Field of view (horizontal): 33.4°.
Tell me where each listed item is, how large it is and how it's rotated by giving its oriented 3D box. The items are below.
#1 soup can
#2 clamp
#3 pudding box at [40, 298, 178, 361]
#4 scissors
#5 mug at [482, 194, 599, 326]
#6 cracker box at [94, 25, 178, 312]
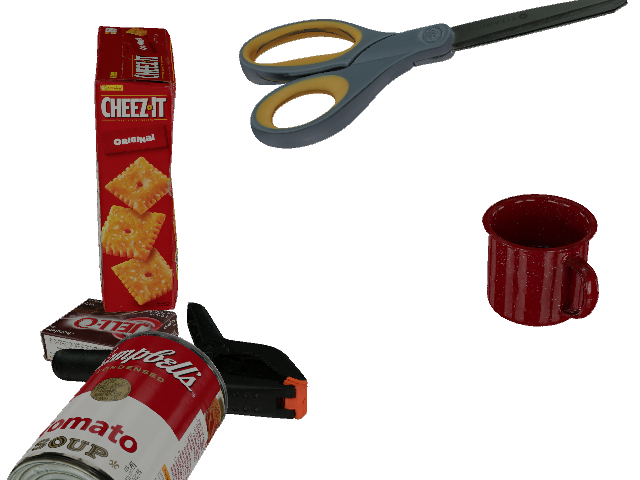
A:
[{"bbox_3d":[-0.094,0.098,0.506,0.069,0.068,0.102,0,27,20],"label":"soup can"},{"bbox_3d":[-0.089,0.098,0.871,0.210,0.036,0.164,11,21,31],"label":"clamp"},{"bbox_3d":[-0.218,0.100,1.110,0.114,0.039,0.089,5,21,22],"label":"pudding box"},{"bbox_3d":[0.047,-0.086,0.540,0.202,0.096,0.016,1,-37,21],"label":"scissors"},{"bbox_3d":[0.189,0.023,0.890,0.093,0.081,0.117,-20,35,-25],"label":"mug"},{"bbox_3d":[-0.165,-0.067,0.960,0.072,0.214,0.164,-1,27,-10],"label":"cracker box"}]
